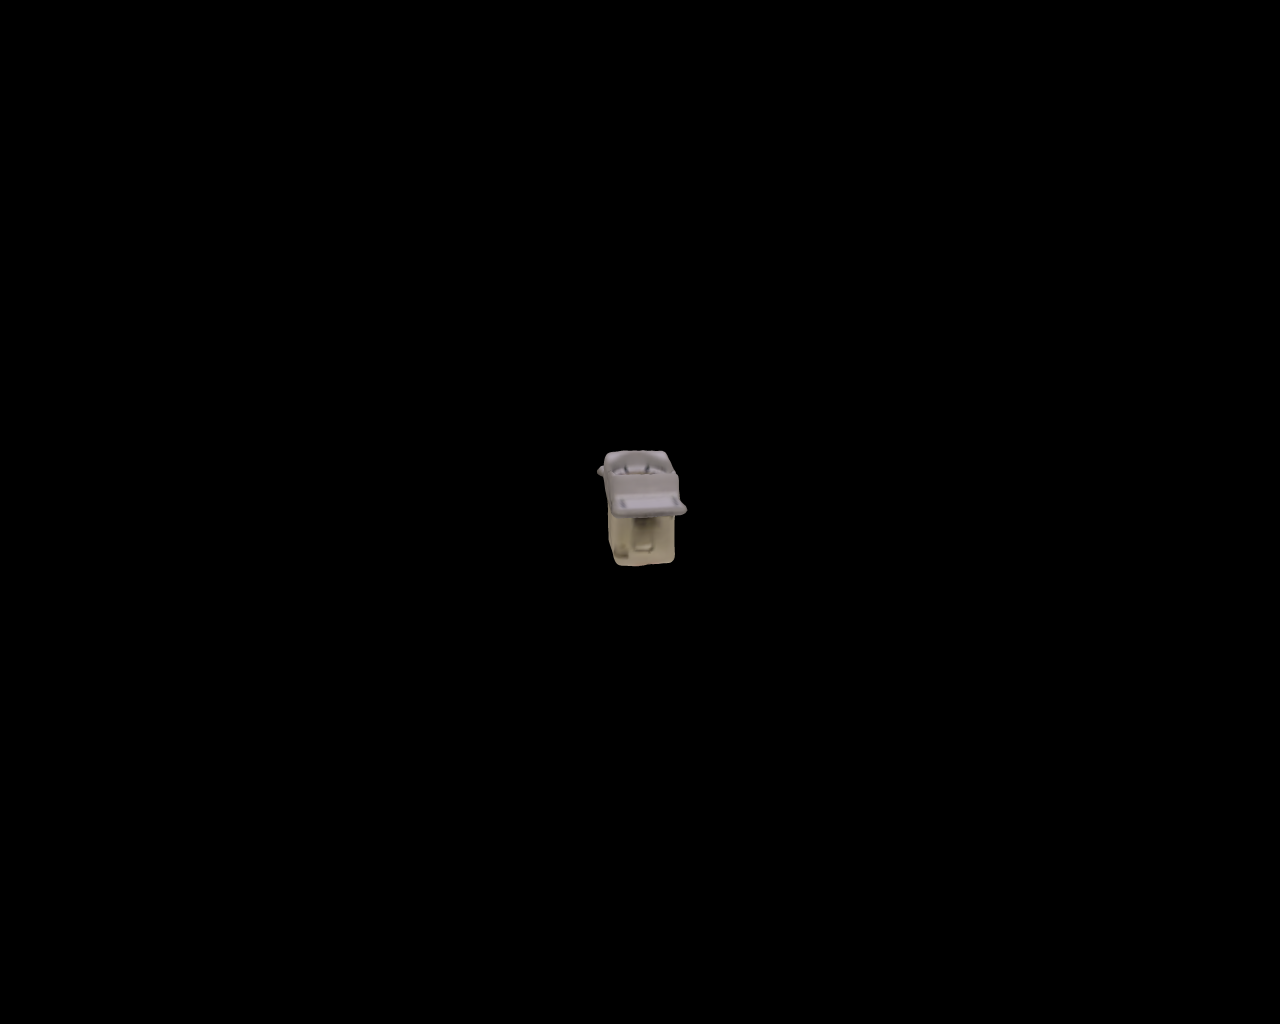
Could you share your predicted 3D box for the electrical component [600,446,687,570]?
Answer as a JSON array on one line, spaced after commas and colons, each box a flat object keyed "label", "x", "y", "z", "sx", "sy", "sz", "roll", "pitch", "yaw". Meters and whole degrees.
[{"label": "electrical component", "x": 0.001, "y": -0.003, "z": 0.650, "sx": 0.042, "sy": 0.063, "sz": 0.081, "roll": -3, "pitch": 22, "yaw": -7}]
